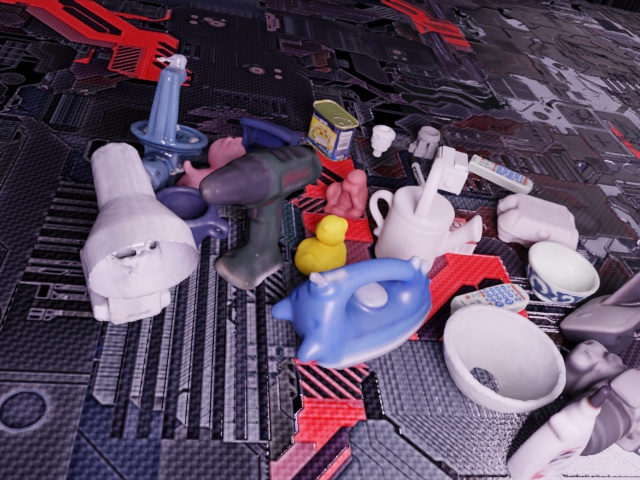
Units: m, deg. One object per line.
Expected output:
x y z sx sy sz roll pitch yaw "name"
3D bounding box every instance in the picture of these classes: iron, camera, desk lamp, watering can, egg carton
0.072 0.073 0.776 0.259 0.141 0.118 -12 47 -30 "iron"
0.362 0.210 0.749 0.137 0.101 0.142 -14 48 -32 "camera"
-0.232 0.006 0.691 0.118 0.213 0.202 -10 46 -28 "desk lamp"
0.167 -0.040 0.901 0.173 0.194 0.101 10 40 -8 "watering can"
0.402 -0.027 1.067 0.150 0.069 0.107 17 39 0 "egg carton"

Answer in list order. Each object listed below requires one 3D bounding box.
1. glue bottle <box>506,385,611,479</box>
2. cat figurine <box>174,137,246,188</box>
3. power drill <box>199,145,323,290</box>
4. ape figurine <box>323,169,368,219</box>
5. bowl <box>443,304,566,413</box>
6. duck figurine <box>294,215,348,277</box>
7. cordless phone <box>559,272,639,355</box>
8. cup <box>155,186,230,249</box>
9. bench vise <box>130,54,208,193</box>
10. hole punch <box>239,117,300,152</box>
0.280 0.219 0.652 0.078 0.173 0.037 -6 44 -25 "glue bottle"
-0.172 -0.121 0.937 0.128 0.118 0.067 -23 53 -38 "cat figurine"
-0.087 -0.036 0.796 0.075 0.208 0.230 32 42 19 "power drill"
0.054 -0.083 0.992 0.076 0.092 0.077 -15 49 -33 "ape figurine"
0.235 0.170 0.772 0.167 0.075 0.167 10 40 -8 "bowl"
0.008 0.003 0.880 0.077 0.086 0.105 32 42 18 "duck figurine"
0.459 0.086 0.862 0.148 0.185 0.094 -24 54 -38 "cordless phone"
-0.186 -0.012 0.822 0.117 0.095 0.092 22 40 7 "cup"
-0.230 -0.157 0.878 0.122 0.220 0.207 3 41 -16 "bench vise"
-0.096 -0.195 1.072 0.108 0.091 0.101 20 39 5 "hole punch"
